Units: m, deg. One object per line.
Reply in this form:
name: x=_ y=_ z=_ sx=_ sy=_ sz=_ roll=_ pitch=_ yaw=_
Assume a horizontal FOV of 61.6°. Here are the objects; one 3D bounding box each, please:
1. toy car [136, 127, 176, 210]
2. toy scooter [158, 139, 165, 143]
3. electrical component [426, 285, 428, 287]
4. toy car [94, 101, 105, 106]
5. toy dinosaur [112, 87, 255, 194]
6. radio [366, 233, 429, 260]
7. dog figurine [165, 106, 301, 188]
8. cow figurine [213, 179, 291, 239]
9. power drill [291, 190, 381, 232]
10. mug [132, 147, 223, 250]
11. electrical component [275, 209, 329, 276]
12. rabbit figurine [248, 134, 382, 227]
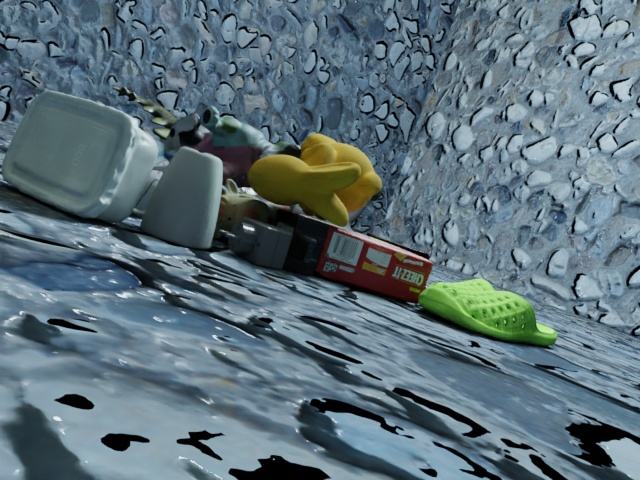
toy car: x=-0.242 y=-0.083 z=0.731 sx=0.103 sy=0.109 sz=0.162 roll=36 pitch=8 yaw=-12
toy scooter: x=-0.371 y=-0.156 z=1.209 sx=0.184 sy=0.135 sz=0.075 roll=0 pitch=29 yaw=37
electrical component: x=0.174 y=0.086 z=0.909 sx=0.063 sy=0.021 sz=0.094 roll=19 pitch=4 yaw=11
toy car: x=-0.383 y=-0.173 z=1.037 sx=0.056 sy=0.073 sz=0.201 roll=-22 pitch=-59 yaw=29
toy dinosaur: x=-0.217 y=-0.143 z=1.022 sx=0.472 sy=0.105 sz=0.198 roll=44 pitch=26 yaw=21
radio: x=0.153 y=0.037 z=1.136 sx=0.131 sy=0.073 sz=0.229 roll=19 pitch=4 yaw=6
dog figurine: x=-0.120 y=-0.126 z=0.876 sx=0.219 sy=0.108 sz=0.192 roll=12 pitch=-12 yaw=-43
cow figurine: x=-0.115 y=-0.038 z=0.797 sx=0.127 sy=0.085 sz=0.195 roll=15 pitch=1 yaw=-20
power drill: x=0.020 y=-0.064 z=0.989 sx=0.232 sy=0.207 sz=0.086 roll=36 pitch=-43 yaw=-8
mug: x=-0.163 y=-0.055 z=0.621 sx=0.110 sy=0.107 sz=0.081 roll=21 pitch=2 yaw=0
electrical component: x=-0.024 y=0.005 z=0.693 sx=0.047 sy=0.074 sz=0.119 roll=16 pitch=0 yaw=-31
rabbit figurine: x=-0.011 y=-0.073 z=0.736 sx=0.173 sy=0.121 sz=0.163 roll=0 pitch=23 yaw=-38
